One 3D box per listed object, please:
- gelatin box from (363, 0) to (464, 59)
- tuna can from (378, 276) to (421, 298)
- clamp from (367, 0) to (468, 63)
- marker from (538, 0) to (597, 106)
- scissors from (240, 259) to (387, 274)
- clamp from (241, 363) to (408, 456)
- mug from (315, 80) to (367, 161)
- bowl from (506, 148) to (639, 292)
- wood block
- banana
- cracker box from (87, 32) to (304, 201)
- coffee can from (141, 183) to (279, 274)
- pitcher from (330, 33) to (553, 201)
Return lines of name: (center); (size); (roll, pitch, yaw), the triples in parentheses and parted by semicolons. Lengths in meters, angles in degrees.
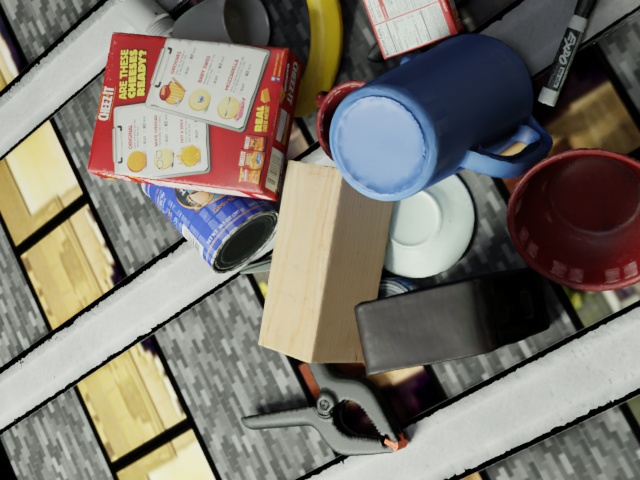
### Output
gelatin box: (0.097, -0.241, 1.128); (0.089, 0.030, 0.073); (-15, 104, 28)
tuna can: (0.080, 0.084, 1.193); (0.086, 0.033, 0.086); (2, 94, 30)
clamp: (0.100, -0.281, 1.154); (0.172, 0.039, 0.120); (-27, 93, 27)
marker: (0.252, -0.196, 1.083); (0.020, 0.020, 0.121); (27, 106, 26)
scissors: (-0.008, 0.002, 1.250); (0.202, 0.016, 0.096); (5, 94, 29)
clamp: (0.012, 0.178, 1.238); (0.210, 0.036, 0.164); (20, 101, 29)
mug: (0.046, -0.131, 1.172); (0.117, 0.081, 0.093); (32, 108, 25)
bowl: (0.267, -0.030, 1.043); (0.162, 0.055, 0.162); (10, 126, 14)
wood block: (0.008, 0.024, 1.167); (0.090, 0.090, 0.206); (13, 96, 45)
banana: (-0.007, -0.221, 1.207); (0.037, 0.069, 0.198); (-122, 42, -65)
cracker box: (-0.138, -0.138, 1.195); (0.214, 0.072, 0.164); (8, 85, 17)
coffee can: (-0.130, -0.044, 1.268); (0.140, 0.102, 0.103); (47, 114, 19)
pitcher: (0.118, -0.114, 1.034); (0.149, 0.242, 0.145); (-11, 102, 32)
